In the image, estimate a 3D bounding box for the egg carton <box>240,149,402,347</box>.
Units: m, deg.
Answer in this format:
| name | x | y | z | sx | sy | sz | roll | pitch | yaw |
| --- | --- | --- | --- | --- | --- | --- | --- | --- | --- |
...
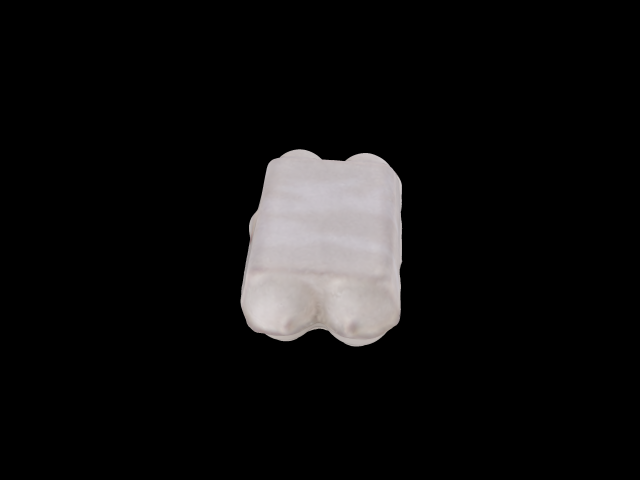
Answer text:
| name | x | y | z | sx | sy | sz | roll | pitch | yaw |
| --- | --- | --- | --- | --- | --- | --- | --- | --- | --- |
| egg carton | 0.004 | 0.001 | 0.400 | 0.107 | 0.069 | 0.150 | 3 | 54 | 3 |
